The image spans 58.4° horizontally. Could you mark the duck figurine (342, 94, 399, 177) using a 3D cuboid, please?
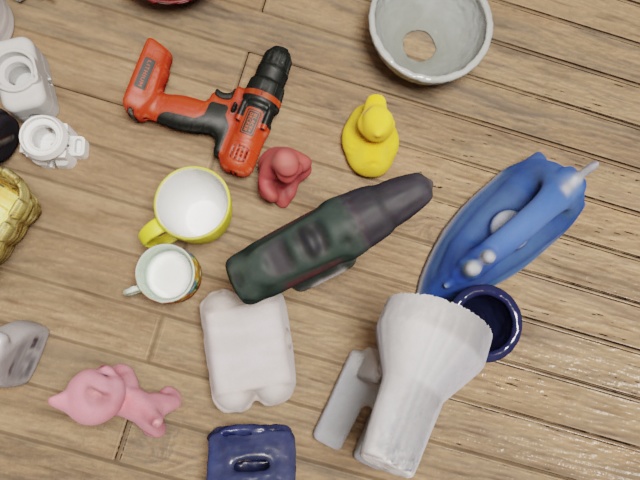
[{"bbox_3d":[0.070,-0.138,0.744,0.077,0.086,0.104,2,82,-4],"label":"duck figurine"}]

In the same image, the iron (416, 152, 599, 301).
[{"bbox_3d":[0.230,-0.007,0.711,0.258,0.141,0.118,-41,87,-9],"label":"iron"}]

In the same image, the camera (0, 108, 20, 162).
[{"bbox_3d":[-0.454,-0.133,0.693,0.137,0.100,0.143,20,81,-1],"label":"camera"}]

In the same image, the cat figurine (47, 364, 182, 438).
[{"bbox_3d":[-0.233,0.186,0.657,0.128,0.117,0.067,24,81,-1],"label":"cat figurine"}]

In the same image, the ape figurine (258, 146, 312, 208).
[{"bbox_3d":[-0.046,-0.089,0.725,0.078,0.092,0.076,-22,84,-7],"label":"ape figurine"}]

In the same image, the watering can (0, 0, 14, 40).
[{"bbox_3d":[-0.447,-0.308,0.671,0.101,0.194,0.173,27,81,0],"label":"watering can"}]

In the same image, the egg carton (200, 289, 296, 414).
[{"bbox_3d":[-0.086,0.130,0.701,0.107,0.069,0.150,-10,83,-6],"label":"egg carton"}]

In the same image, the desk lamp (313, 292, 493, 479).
[{"bbox_3d":[0.088,0.167,0.637,0.118,0.213,0.203,26,81,0],"label":"desk lamp"}]

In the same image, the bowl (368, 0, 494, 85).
[{"bbox_3d":[0.142,-0.279,0.776,0.167,0.074,0.167,1,82,-5],"label":"bowl"}]

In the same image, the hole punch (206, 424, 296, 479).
[{"bbox_3d":[-0.082,0.269,0.671,0.108,0.091,0.101,-1,82,-5],"label":"hole punch"}]

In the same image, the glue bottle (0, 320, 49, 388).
[{"bbox_3d":[-0.356,0.127,0.627,0.037,0.173,0.078,21,81,-1],"label":"glue bottle"}]

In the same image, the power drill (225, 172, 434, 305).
[{"bbox_3d":[0.006,0.002,0.657,0.230,0.208,0.075,-27,85,-8],"label":"power drill"}]

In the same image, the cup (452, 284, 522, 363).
[{"bbox_3d":[0.178,0.105,0.714,0.118,0.095,0.092,-5,82,-5],"label":"cup"}]
